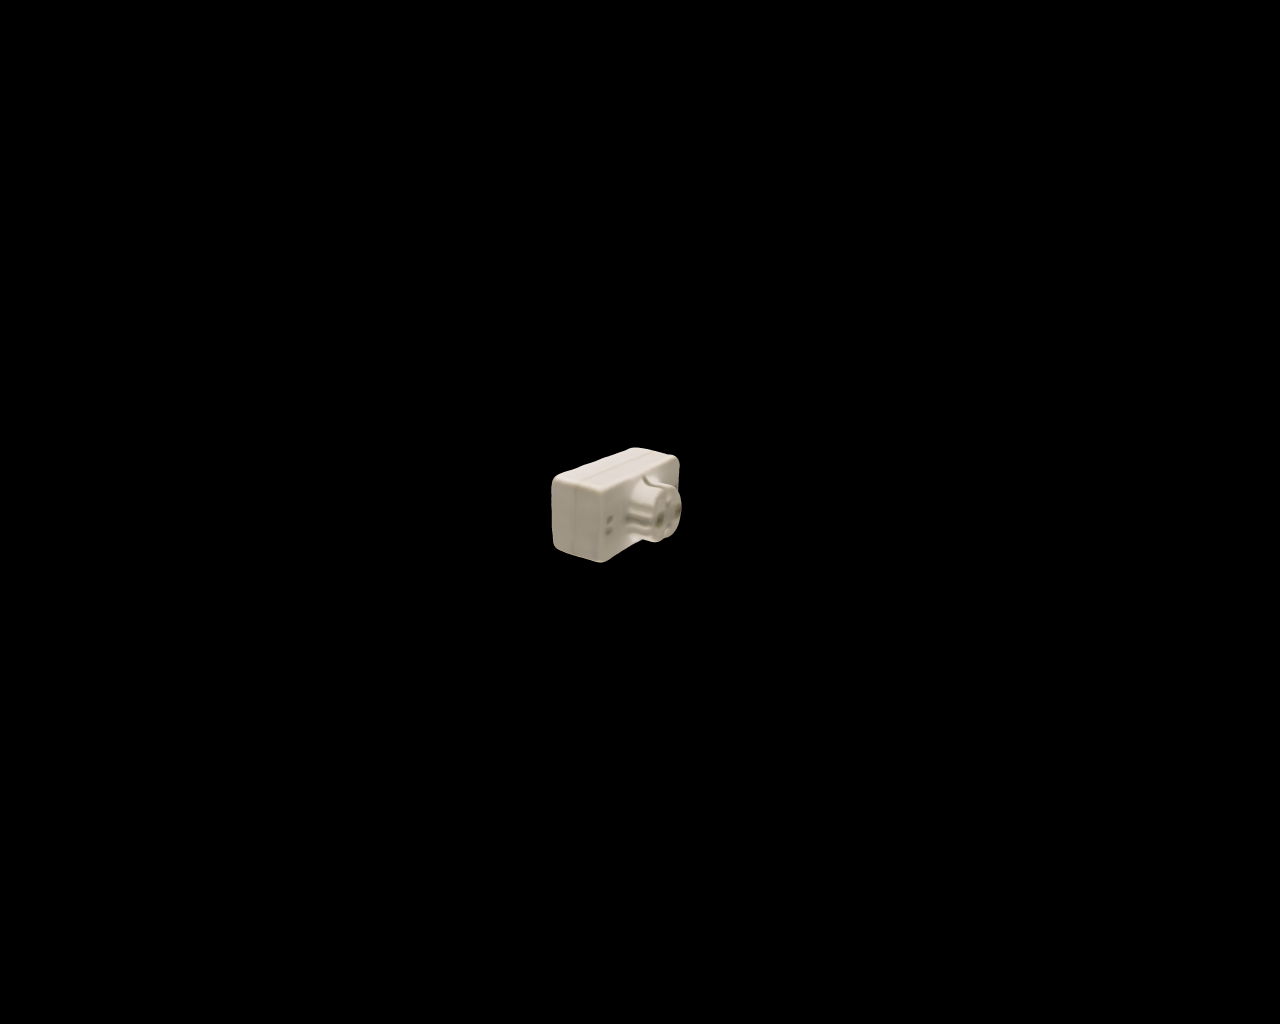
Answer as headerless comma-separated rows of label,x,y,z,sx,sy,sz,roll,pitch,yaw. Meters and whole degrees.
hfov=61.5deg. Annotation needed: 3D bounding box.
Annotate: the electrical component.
electrical component,0.001,-0.003,0.650,0.076,0.047,0.083,14,24,33
